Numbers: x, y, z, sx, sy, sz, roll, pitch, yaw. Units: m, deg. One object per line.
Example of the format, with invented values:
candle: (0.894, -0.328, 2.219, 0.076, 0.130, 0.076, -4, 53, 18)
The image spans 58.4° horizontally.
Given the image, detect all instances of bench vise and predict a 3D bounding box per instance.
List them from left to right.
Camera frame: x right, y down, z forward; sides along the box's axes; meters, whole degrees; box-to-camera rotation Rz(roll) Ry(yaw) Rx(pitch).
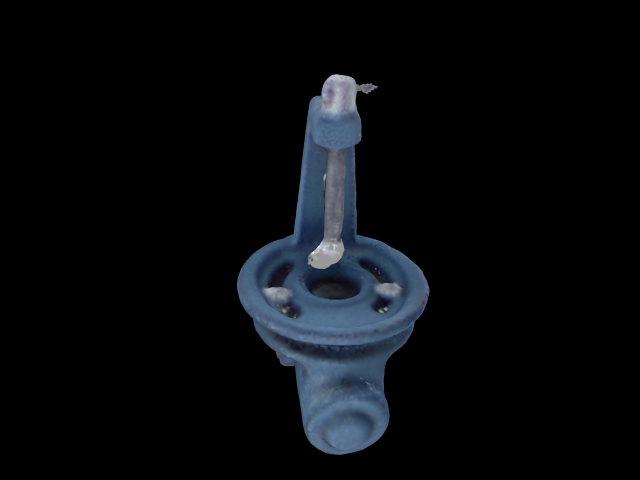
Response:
bench vise: (-0.007, 0.003, 0.395, 0.122, 0.220, 0.206, -6, 15, -24)
